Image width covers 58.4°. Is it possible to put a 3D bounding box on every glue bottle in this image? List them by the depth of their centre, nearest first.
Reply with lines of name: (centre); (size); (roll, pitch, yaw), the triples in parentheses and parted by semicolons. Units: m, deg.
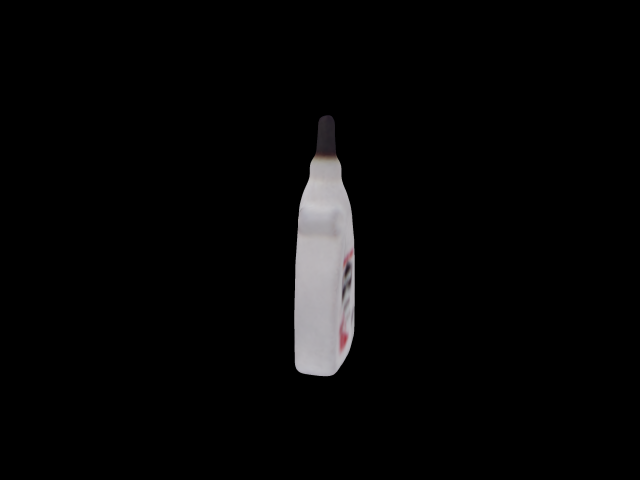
glue bottle: (0.004, 0.001, 0.400); (0.037, 0.173, 0.078); (3, 15, 10)
